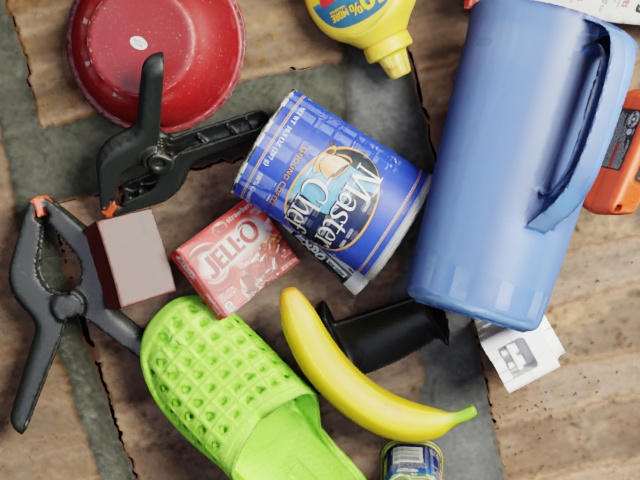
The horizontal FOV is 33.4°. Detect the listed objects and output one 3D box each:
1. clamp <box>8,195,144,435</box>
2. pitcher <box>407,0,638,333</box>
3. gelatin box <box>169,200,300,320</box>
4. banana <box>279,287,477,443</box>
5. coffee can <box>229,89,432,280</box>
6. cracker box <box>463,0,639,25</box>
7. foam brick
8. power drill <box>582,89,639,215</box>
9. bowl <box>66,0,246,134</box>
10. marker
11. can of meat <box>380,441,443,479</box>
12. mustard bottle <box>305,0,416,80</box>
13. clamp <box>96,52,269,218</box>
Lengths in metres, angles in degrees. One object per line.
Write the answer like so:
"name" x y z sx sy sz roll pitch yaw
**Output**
"clamp" -0.212 0.060 0.961 0.164 0.036 0.210 -9 95 -3
"pitcher" 0.154 -0.055 0.821 0.145 0.149 0.243 15 88 22
"gelatin box" -0.074 0.015 0.924 0.089 0.030 0.073 -37 94 -26
"banana" 0.035 0.119 0.917 0.198 0.037 0.069 33 90 -3
"coffee can" 0.011 -0.046 0.891 0.140 0.102 0.103 32 100 0
"cracker box" 0.227 -0.255 0.824 0.213 0.072 0.164 6 131 3
"foam brick" -0.165 0.017 0.927 0.052 0.051 0.078 -15 89 -25
"power drill" 0.304 -0.029 0.862 0.187 0.057 0.184 19 92 -22
"bowl" -0.146 -0.169 0.910 0.162 0.055 0.162 1 99 5
"marker" -0.006 0.001 0.943 0.121 0.020 0.020 43 100 -3
"can of meat" 0.080 0.238 0.939 0.057 0.084 0.102 1 99 4
"mustard bottle" 0.026 -0.222 0.881 0.096 0.058 0.191 -22 98 29
"clamp" -0.141 -0.084 0.903 0.172 0.039 0.120 -36 125 22
